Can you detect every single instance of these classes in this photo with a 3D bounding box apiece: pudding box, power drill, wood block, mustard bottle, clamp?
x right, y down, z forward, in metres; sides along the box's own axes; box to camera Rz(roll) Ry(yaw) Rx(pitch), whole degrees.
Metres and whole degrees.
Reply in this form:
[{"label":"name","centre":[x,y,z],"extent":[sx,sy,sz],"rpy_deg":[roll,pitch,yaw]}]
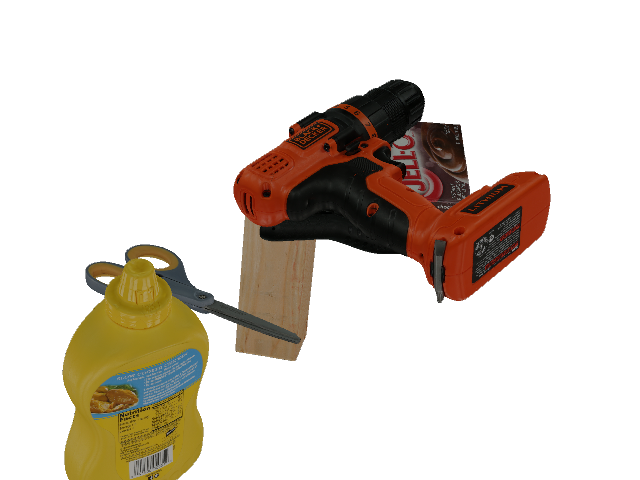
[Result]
[{"label":"pudding box","centre":[0.083,-0.061,0.956],"extent":[0.090,0.039,0.113],"rpy_deg":[5,42,-3]},{"label":"power drill","centre":[0.061,-0.043,0.742],"extent":[0.188,0.057,0.184],"rpy_deg":[26,49,36]},{"label":"wood block","centre":[-0.060,0.050,1.481],"extent":[0.090,0.206,0.090],"rpy_deg":[8,22,6]},{"label":"mustard bottle","centre":[-0.121,0.089,0.701],"extent":[0.096,0.192,0.058],"rpy_deg":[-17,46,-28]},{"label":"clamp","centre":[0.018,-0.018,1.193],"extent":[0.210,0.036,0.164],"rpy_deg":[15,21,-7]}]

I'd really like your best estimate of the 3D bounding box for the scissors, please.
[{"label":"scissors","centre":[-0.105,0.043,0.935],"extent":[0.202,0.016,0.096],"rpy_deg":[12,29,8]}]
